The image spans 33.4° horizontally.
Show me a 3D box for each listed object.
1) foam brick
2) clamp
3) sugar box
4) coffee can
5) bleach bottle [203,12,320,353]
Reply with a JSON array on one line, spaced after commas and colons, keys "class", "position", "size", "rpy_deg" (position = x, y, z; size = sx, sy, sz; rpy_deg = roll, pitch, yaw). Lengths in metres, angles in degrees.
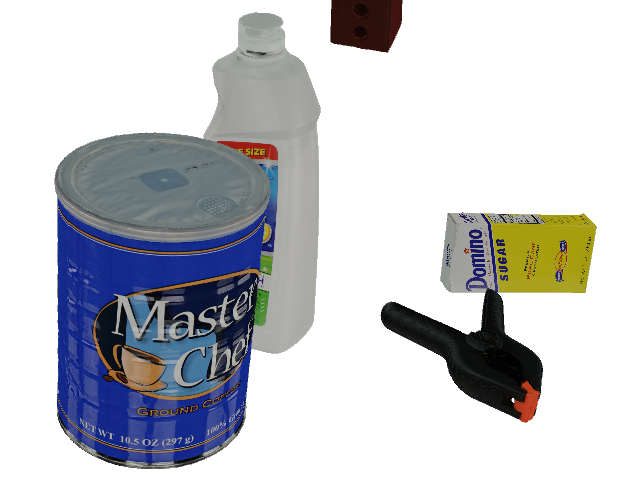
[{"class": "foam brick", "position": [0.040, -0.205, 0.893], "size": [0.053, 0.078, 0.051], "rpy_deg": [12, 47, 12]}, {"class": "clamp", "position": [0.144, 0.092, 0.922], "size": [0.120, 0.039, 0.172], "rpy_deg": [-17, 38, -26]}, {"class": "sugar box", "position": [0.239, 0.016, 1.299], "size": [0.176, 0.093, 0.048], "rpy_deg": [-1, 22, -10]}, {"class": "coffee can", "position": [-0.083, 0.029, 0.545], "size": [0.102, 0.140, 0.103], "rpy_deg": [6, 30, -3]}, {"class": "bleach bottle", "position": [-0.050, -0.041, 0.761], "size": [0.103, 0.251, 0.068], "rpy_deg": [20, 38, 24]}]
